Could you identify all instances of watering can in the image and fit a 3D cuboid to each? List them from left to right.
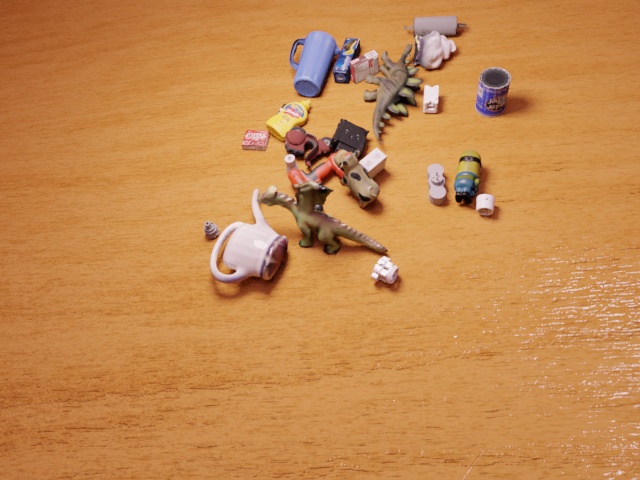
[{"bbox_3d":[-0.200,-0.006,1.610,0.225,0.102,0.354,17,61,17],"label":"watering can"}]

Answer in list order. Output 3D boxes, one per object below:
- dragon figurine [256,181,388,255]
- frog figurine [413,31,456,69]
[{"bbox_3d":[0.005,-0.078,1.550,0.411,0.237,0.125,12,57,18],"label":"dragon figurine"},{"bbox_3d":[0.443,-0.721,1.958,0.159,0.123,0.137,0,91,-1],"label":"frog figurine"}]
